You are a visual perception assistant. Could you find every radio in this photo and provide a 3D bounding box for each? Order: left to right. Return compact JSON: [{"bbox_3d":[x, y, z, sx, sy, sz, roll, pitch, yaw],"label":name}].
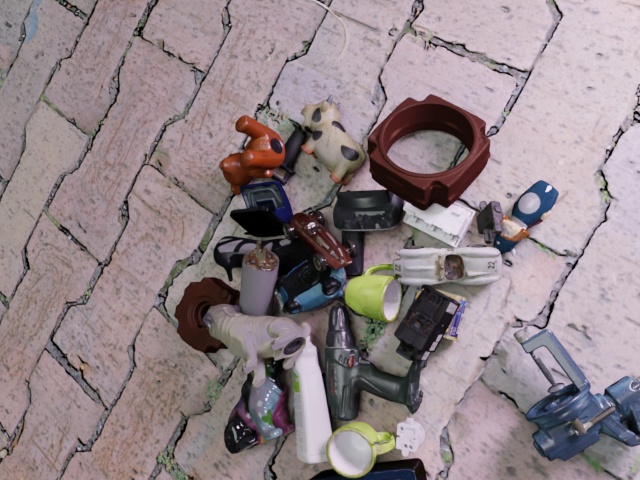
[{"bbox_3d":[0.096,0.505,1.030,0.230,0.073,0.131,-18,76,23],"label":"radio"}]

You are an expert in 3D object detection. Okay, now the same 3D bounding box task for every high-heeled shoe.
[{"bbox_3d":[-0.126,0.014,1.228,0.249,0.086,0.145,-19,42,3],"label":"high-heeled shoe"}]

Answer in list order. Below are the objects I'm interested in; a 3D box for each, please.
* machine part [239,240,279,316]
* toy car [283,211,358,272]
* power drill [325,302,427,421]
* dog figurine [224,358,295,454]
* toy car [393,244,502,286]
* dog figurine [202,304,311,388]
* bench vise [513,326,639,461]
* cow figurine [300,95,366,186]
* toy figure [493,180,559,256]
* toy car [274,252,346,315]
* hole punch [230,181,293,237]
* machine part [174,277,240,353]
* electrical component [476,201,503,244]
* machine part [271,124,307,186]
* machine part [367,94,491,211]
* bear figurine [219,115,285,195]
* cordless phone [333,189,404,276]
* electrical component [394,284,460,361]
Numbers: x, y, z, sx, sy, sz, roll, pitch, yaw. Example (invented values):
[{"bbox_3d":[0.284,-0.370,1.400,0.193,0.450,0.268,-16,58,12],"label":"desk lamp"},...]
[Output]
[{"bbox_3d":[-0.133,0.108,1.153,0.079,0.079,0.243,28,126,26],"label":"machine part"},{"bbox_3d":[-0.002,-0.003,1.094,0.089,0.053,0.202,-20,35,-20],"label":"toy car"},{"bbox_3d":[0.102,0.248,1.063,0.208,0.086,0.232,4,85,22],"label":"power drill"},{"bbox_3d":[-0.141,0.324,1.152,0.192,0.108,0.219,-28,67,21],"label":"dog figurine"},{"bbox_3d":[0.240,0.048,1.019,0.202,0.056,0.073,-2,102,13],"label":"toy car"},{"bbox_3d":[-0.132,0.175,1.097,0.172,0.121,0.191,-26,52,-21],"label":"dog figurine"},{"bbox_3d":[0.423,0.242,0.893,0.223,0.129,0.240,-37,75,16],"label":"bench vise"},{"bbox_3d":[0.026,-0.225,1.170,0.127,0.085,0.195,-45,69,12],"label":"cow figurine"},{"bbox_3d":[0.373,-0.040,0.996,0.154,0.057,0.064,-52,26,11],"label":"toy figure"},{"bbox_3d":[-0.008,0.100,1.120,0.162,0.102,0.109,-37,48,8],"label":"toy car"},{"bbox_3d":[-0.124,-0.066,1.204,0.142,0.115,0.092,-7,55,25],"label":"hole punch"},{"bbox_3d":[-0.260,0.174,1.255,0.180,0.056,0.179,-4,80,26],"label":"machine part"},{"bbox_3d":[0.320,-0.043,1.011,0.021,0.063,0.094,11,56,-11],"label":"electrical component"},{"bbox_3d":[-0.074,-0.198,1.239,0.084,0.039,0.138,31,98,34],"label":"machine part"},{"bbox_3d":[0.207,-0.173,1.037,0.201,0.087,0.201,37,72,26],"label":"machine part"},{"bbox_3d":[-0.175,-0.183,1.213,0.196,0.132,0.120,-17,74,39],"label":"bear figurine"},{"bbox_3d":[0.100,-0.014,1.116,0.147,0.088,0.184,0,93,24],"label":"cordless phone"},{"bbox_3d":[0.187,0.151,0.954,0.058,0.114,0.134,30,89,29],"label":"electrical component"}]
